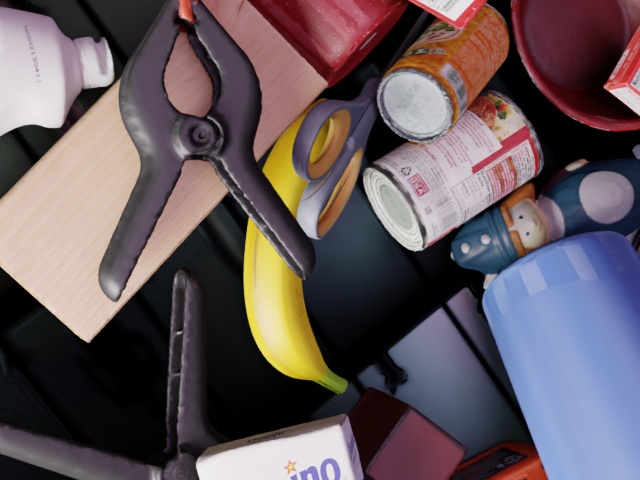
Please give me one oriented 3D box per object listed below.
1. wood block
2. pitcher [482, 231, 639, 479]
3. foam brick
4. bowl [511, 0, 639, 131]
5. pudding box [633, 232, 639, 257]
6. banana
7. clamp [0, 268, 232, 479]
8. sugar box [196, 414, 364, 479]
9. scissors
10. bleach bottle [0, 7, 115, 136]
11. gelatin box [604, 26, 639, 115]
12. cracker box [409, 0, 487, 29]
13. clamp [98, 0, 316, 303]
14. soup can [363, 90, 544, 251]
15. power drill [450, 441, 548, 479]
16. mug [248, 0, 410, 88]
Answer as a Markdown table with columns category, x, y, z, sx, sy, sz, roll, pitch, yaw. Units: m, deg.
| category | x | y | z | sx | sy | sz | roll | pitch | yaw |
| --- | --- | --- | --- | --- | --- | --- | --- | --- | --- |
| wood block | -0.105 | -0.047 | 0.642 | 0.090 | 0.090 | 0.206 | 44 | 77 | -12 |
| pitcher | 0.205 | 0.119 | 0.681 | 0.145 | 0.149 | 0.243 | -26 | 65 | 10 |
| foam brick | 0.049 | 0.135 | 0.695 | 0.053 | 0.078 | 0.051 | 38 | 81 | -13 |
| bowl | 0.195 | -0.155 | 0.754 | 0.162 | 0.055 | 0.162 | 0 | 90 | -18 |
| pudding box | 0.280 | 0.033 | 0.788 | 0.113 | 0.039 | 0.090 | 27 | 83 | -15 |
| banana | -0.018 | 0.005 | 0.699 | 0.069 | 0.037 | 0.198 | -3 | 93 | -41 |
| clamp | -0.104 | 0.145 | 0.664 | 0.164 | 0.036 | 0.210 | -29 | 101 | -24 |
| sugar box | -0.007 | 0.201 | 0.634 | 0.093 | 0.048 | 0.176 | -16 | 90 | 7 |
| scissors | 0.028 | -0.097 | 0.678 | 0.016 | 0.096 | 0.201 | 17 | 73 | 22 |
| bleach bottle | -0.242 | -0.074 | 0.615 | 0.250 | 0.068 | 0.102 | -14 | 94 | -19 |
| gelatin box | 0.247 | -0.110 | 0.725 | 0.089 | 0.030 | 0.073 | 33 | 82 | -14 |
| cracker box | 0.045 | -0.251 | 0.648 | 0.164 | 0.072 | 0.213 | 25 | 49 | -16 |
| clamp | -0.058 | -0.050 | 0.589 | 0.120 | 0.039 | 0.171 | 3 | 89 | -23 |
| soup can | 0.088 | -0.046 | 0.714 | 0.102 | 0.069 | 0.068 | -33 | 99 | -14 |
| power drill | 0.124 | 0.248 | 0.730 | 0.184 | 0.057 | 0.187 | -24 | 99 | -20 |
| mug | 0.006 | -0.154 | 0.676 | 0.081 | 0.117 | 0.093 | 44 | 120 | 1 |
